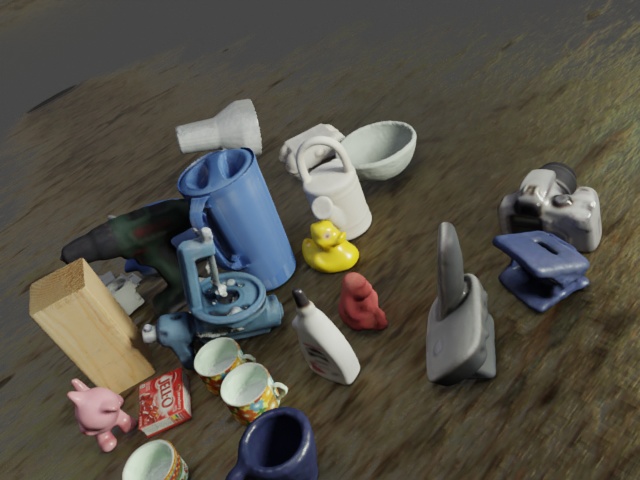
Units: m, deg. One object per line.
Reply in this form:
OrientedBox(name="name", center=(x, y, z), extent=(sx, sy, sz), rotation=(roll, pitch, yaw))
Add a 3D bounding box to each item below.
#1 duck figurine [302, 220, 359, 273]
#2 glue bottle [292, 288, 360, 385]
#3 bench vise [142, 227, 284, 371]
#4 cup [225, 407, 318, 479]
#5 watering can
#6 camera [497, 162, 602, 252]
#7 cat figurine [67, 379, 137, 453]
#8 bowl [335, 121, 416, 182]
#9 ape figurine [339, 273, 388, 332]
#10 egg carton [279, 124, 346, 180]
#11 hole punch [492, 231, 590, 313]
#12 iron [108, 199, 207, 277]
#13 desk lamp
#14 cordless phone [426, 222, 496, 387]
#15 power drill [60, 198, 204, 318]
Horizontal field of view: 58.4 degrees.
OrientedBox(name="duck figurine", center=(0.009, 0.004, 0.994), extent=(0.104, 0.086, 0.078), rotation=(6, 46, 34))
OrientedBox(name="glue bottle", center=(-0.004, 0.126, 0.774), extent=(0.077, 0.173, 0.037), rotation=(9, 47, 36))
OrientedBox(name="bench vise", center=(-0.179, 0.095, 0.866), extent=(0.208, 0.220, 0.121), rotation=(-35, 38, -15))
OrientedBox(name="cup", center=(-0.049, 0.271, 0.683), extent=(0.118, 0.095, 0.091), rotation=(-37, 38, -18))
OrientedBox(name="watering can", center=(0.021, -0.095, 1.019), extent=(0.101, 0.194, 0.172), rotation=(-23, 36, 0))
OrientedBox(name="camera", center=(0.361, -0.065, 0.880), extent=(0.142, 0.101, 0.137), rotation=(10, 48, 37))
OrientedBox(name="cat figurine", center=(-0.331, 0.246, 0.844), extent=(0.067, 0.118, 0.127), rotation=(-40, 40, -22))
OrientedBox(name="bowl", center=(0.119, -0.167, 1.160), extent=(0.167, 0.075, 0.167), rotation=(-14, 37, 12))
OrientedBox(name="ape figurine", center=(0.059, 0.088, 0.857), extent=(0.076, 0.092, 0.078), rotation=(0, 42, 28))
OrientedBox(name="egg carton", center=(-0.014, -0.197, 1.272), extent=(0.150, 0.070, 0.107), rotation=(-29, 37, -7))
OrientedBox(name="hole punch", center=(0.308, 0.027, 0.802), extent=(0.101, 0.091, 0.108), rotation=(-29, 37, -8))
OrientedBox(name="iron", center=(-0.285, -0.029, 1.145), extent=(0.258, 0.142, 0.118), rotation=(-19, 37, 6))
OrientedBox(name="desk lamp", center=(-0.202, -0.174, 1.221), extent=(0.203, 0.214, 0.117), rotation=(-27, 36, -5))
OrientedBox(name="cordless phone", center=(0.165, 0.082, 0.729), extent=(0.094, 0.185, 0.147), rotation=(-10, 38, 17))
OrientedBox(name="power drill", center=(-0.303, 0.036, 1.016), extent=(0.230, 0.209, 0.075), rotation=(-35, 38, -16))
